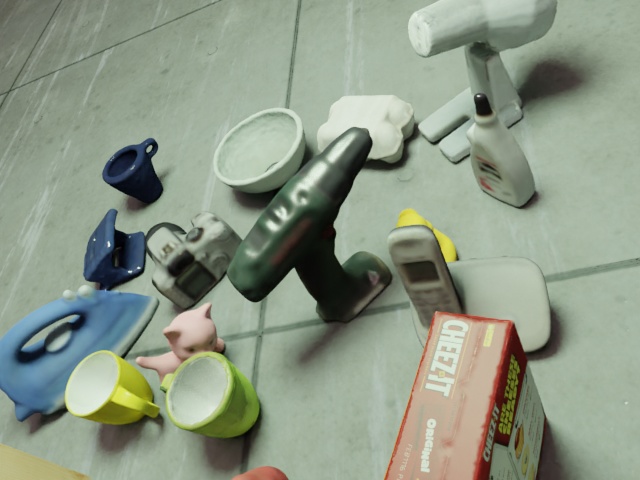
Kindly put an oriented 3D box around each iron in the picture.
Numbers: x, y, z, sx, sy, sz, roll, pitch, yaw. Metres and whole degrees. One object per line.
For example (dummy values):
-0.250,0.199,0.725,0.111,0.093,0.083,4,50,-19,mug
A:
-0.383,0.141,0.857,0.258,0.142,0.118,-42,46,-5,iron

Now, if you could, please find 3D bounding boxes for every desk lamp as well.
0.213,-0.248,0.767,0.203,0.214,0.117,-36,46,1,desk lamp

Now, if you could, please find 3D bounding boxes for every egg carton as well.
0.069,-0.170,0.890,0.149,0.070,0.107,8,60,34,egg carton

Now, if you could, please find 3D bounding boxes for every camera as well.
-0.214,0.008,0.892,0.143,0.101,0.136,-45,47,-9,camera

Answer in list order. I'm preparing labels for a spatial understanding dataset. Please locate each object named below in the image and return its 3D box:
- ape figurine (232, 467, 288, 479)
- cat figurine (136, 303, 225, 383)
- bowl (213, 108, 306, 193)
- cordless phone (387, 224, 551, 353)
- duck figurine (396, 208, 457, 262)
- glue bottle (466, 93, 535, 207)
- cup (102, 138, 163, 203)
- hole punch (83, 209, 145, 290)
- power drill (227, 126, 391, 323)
-0.070,0.275,0.607,0.077,0.092,0.076,8,60,34,ape figurine
-0.180,0.142,0.756,0.127,0.118,0.067,-29,46,7,cat figurine
-0.088,-0.135,0.949,0.167,0.075,0.167,-15,50,19,bowl
0.153,0.045,0.593,0.147,0.186,0.094,-11,51,23,cordless phone
0.123,0.007,0.709,0.077,0.086,0.104,-23,47,13,duck figurine
0.210,-0.113,0.692,0.037,0.174,0.077,-48,47,-11,glue bottle
-0.330,-0.125,1.066,0.118,0.095,0.091,-48,47,-11,cup
-0.364,0.018,0.977,0.101,0.091,0.108,-25,47,11,hole punch
0.006,0.002,0.694,0.230,0.209,0.075,-44,46,-7,power drill
